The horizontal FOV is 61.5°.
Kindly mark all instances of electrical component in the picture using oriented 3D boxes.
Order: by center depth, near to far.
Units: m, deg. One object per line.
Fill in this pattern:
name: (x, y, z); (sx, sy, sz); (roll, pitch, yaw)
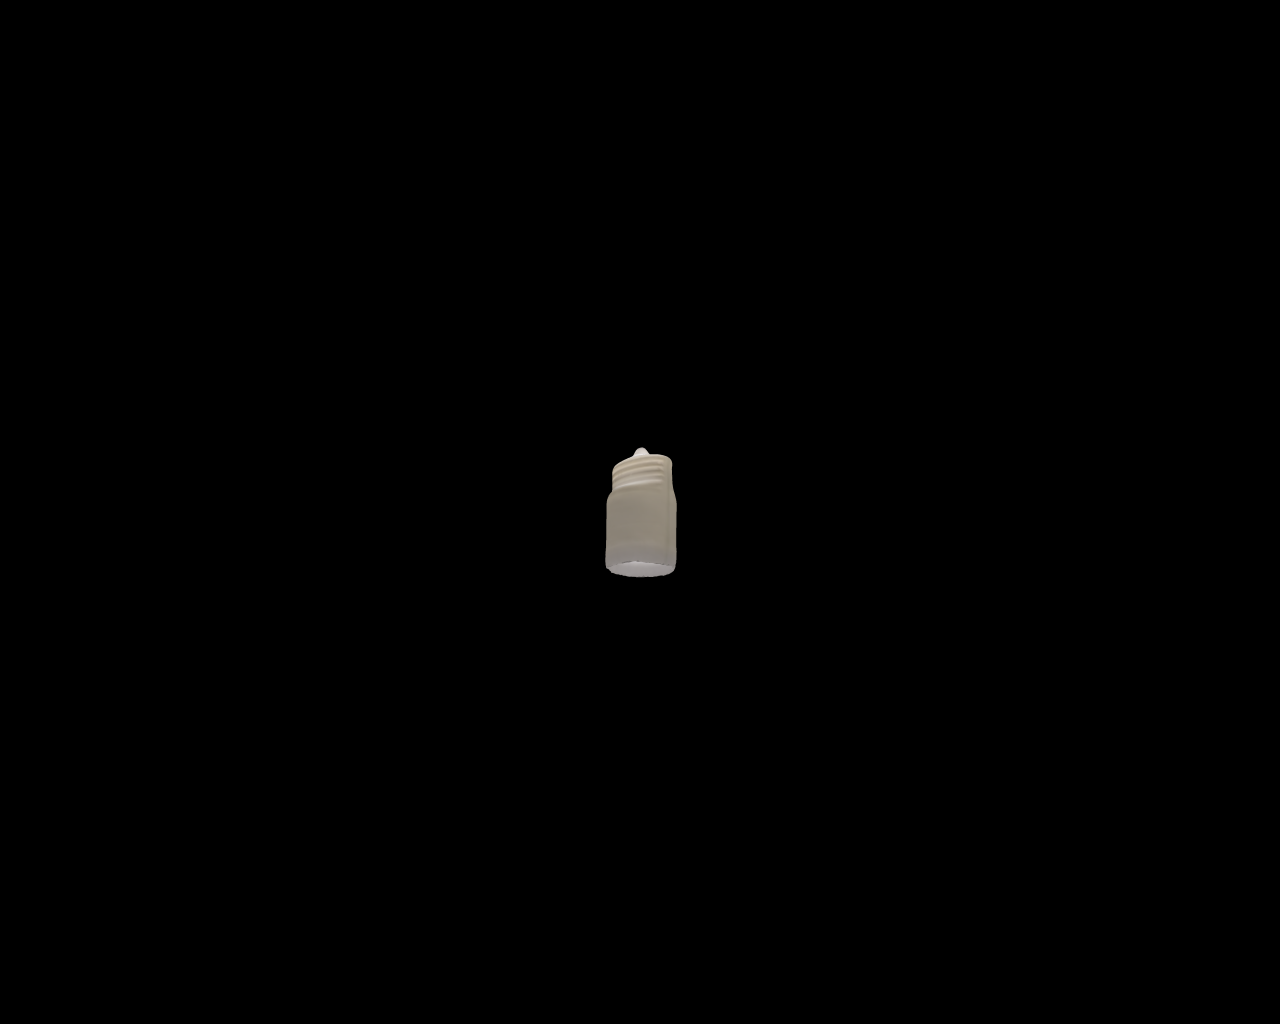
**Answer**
electrical component: (0.001, -0.003, 0.650); (0.043, 0.081, 0.043); (0, -17, 0)
